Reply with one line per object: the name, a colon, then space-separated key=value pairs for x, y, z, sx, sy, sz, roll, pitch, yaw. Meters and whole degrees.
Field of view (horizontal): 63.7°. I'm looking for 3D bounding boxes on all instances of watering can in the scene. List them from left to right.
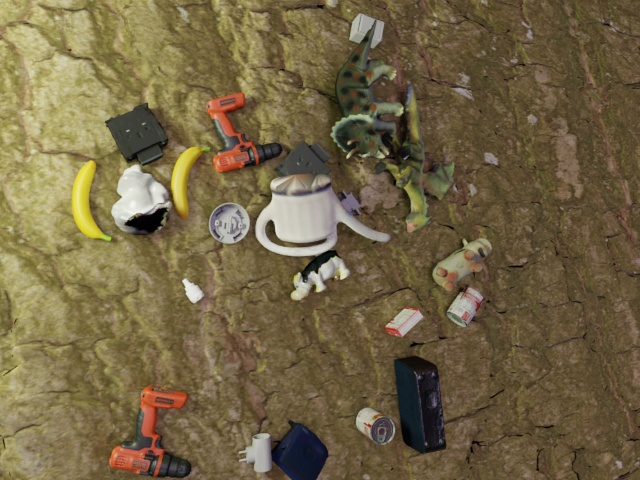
watering can: x=0.004 y=-0.066 z=1.313 sx=0.348 sy=0.106 sz=0.220 roll=-6 pitch=115 yaw=-1

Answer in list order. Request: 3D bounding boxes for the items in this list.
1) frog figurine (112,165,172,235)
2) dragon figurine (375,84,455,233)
frog figurine: x=-0.433 y=-0.093 z=1.226 sx=0.138 sy=0.120 sz=0.162 roll=-36 pitch=60 yaw=-10
dragon figurine: x=0.298 y=-0.223 z=1.489 sx=0.241 sy=0.122 sz=0.414 roll=22 pitch=79 yaw=-33
